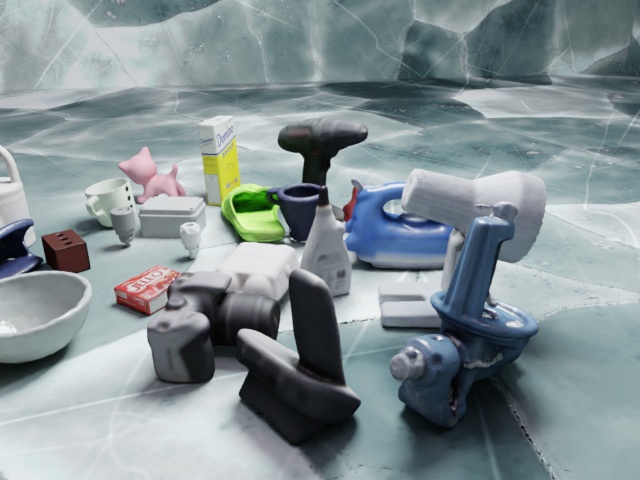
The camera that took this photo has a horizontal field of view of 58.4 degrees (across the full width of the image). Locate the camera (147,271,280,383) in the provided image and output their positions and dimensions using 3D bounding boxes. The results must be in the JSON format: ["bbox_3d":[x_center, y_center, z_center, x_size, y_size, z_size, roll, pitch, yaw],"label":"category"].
[{"bbox_3d":[-0.126,0.099,0.717,0.136,0.101,0.143,3,24,9],"label":"camera"}]

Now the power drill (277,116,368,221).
[{"bbox_3d":[0.006,-0.141,1.120,0.076,0.208,0.228,-22,32,-39],"label":"power drill"}]

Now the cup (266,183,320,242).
[{"bbox_3d":[-0.045,-0.049,1.053,0.117,0.095,0.092,9,26,20],"label":"cup"}]

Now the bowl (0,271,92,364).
[{"bbox_3d":[-0.374,0.108,0.735,0.167,0.075,0.167,0,24,0],"label":"bowl"}]

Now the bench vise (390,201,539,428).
[{"bbox_3d":[0.164,0.079,0.608,0.121,0.220,0.208,13,27,28],"label":"bench vise"}]

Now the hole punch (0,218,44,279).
[{"bbox_3d":[-0.527,0.014,0.928,0.101,0.091,0.109,6,25,16],"label":"hole punch"}]

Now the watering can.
[{"bbox_3d":[-0.571,-0.076,1.004,0.101,0.194,0.172,-18,29,-33],"label":"watering can"}]

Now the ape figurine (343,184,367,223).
[{"bbox_3d":[0.080,-0.063,1.086,0.077,0.092,0.076,11,26,24],"label":"ape figurine"}]

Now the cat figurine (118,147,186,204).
[{"bbox_3d":[-0.363,-0.141,1.239,0.127,0.118,0.067,3,24,7],"label":"cat figurine"}]

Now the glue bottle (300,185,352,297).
[{"bbox_3d":[0.008,0.003,0.839,0.078,0.173,0.037,-10,26,-20],"label":"glue bottle"}]

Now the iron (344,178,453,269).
[{"bbox_3d":[0.166,-0.036,0.962,0.258,0.141,0.118,1,24,3],"label":"iron"}]

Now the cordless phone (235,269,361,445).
[{"bbox_3d":[-0.028,0.101,0.605,0.147,0.185,0.094,21,32,40],"label":"cordless phone"}]

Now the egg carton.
[{"bbox_3d":[-0.093,0.056,0.849,0.107,0.069,0.150,5,25,13],"label":"egg carton"}]

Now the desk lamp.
[{"bbox_3d":[0.185,0.007,0.776,0.203,0.214,0.118,0,24,1],"label":"desk lamp"}]
